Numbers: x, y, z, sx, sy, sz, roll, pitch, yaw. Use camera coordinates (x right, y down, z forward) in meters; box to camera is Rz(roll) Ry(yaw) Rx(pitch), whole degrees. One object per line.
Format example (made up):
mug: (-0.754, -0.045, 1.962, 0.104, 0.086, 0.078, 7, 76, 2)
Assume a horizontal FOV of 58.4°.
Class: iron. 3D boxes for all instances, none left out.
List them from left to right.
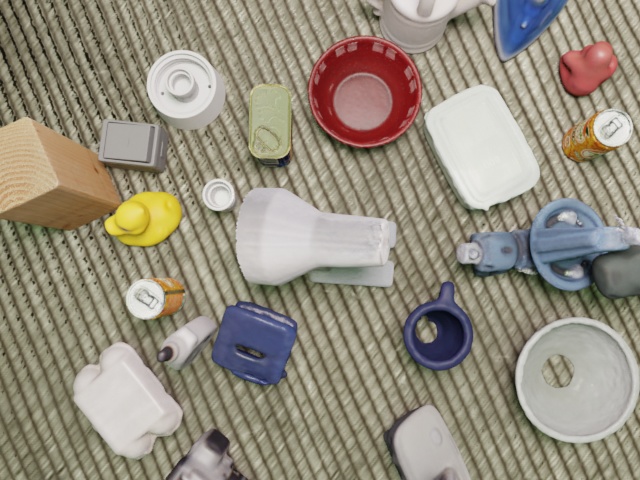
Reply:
iron: (0.321, -0.389, 0.795, 0.118, 0.141, 0.258, 21, 87, 2)

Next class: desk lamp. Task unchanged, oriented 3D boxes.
desk lamp: (0.007, 0.003, 0.736, 0.203, 0.213, 0.118, 4, 87, 1)

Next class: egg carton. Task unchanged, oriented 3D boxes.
egg carton: (-0.267, 0.224, 0.796, 0.107, 0.069, 0.150, -40, 87, -2)

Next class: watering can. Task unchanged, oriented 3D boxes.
watering can: (0.145, -0.336, 0.765, 0.173, 0.194, 0.101, -17, 86, -1)

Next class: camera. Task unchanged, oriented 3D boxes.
camera: (-0.148, 0.356, 0.772, 0.137, 0.101, 0.143, 37, 87, 2)

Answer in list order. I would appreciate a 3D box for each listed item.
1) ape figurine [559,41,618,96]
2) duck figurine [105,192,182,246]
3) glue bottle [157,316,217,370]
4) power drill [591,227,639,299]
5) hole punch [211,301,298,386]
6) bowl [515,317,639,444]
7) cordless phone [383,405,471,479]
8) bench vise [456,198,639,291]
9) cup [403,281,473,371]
ape figurine: (0.384, -0.250, 0.811, 0.078, 0.092, 0.076, 26, 87, 2)
duck figurine: (-0.250, -0.033, 0.802, 0.104, 0.086, 0.077, -23, 87, -1)
glue bottle: (-0.182, 0.140, 0.749, 0.037, 0.173, 0.078, 39, 88, 3)
power drill: (0.447, 0.018, 0.737, 0.229, 0.208, 0.076, -17, 86, -1)
hole punch: (-0.088, 0.145, 0.789, 0.108, 0.091, 0.101, 20, 87, 1)
bowl: (0.343, 0.189, 0.794, 0.167, 0.074, 0.167, 0, 87, 0)
cordless phone: (0.149, 0.303, 0.732, 0.094, 0.185, 0.147, -28, 87, -1)
bench vise: (0.292, 0.019, 0.731, 0.207, 0.219, 0.121, -23, 87, -1)
cup: (0.158, 0.114, 0.789, 0.091, 0.095, 0.118, 12, 87, 1)
